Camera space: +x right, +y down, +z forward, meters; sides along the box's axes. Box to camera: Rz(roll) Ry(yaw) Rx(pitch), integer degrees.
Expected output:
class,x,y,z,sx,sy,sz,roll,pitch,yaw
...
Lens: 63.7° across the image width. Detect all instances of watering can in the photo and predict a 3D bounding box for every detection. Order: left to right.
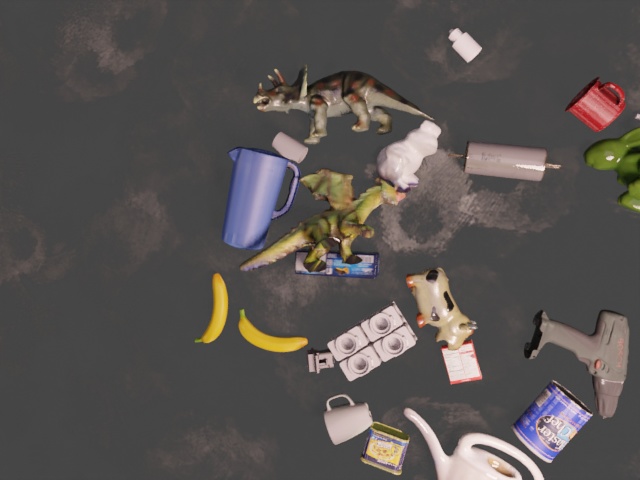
class,x,y,z,sx,sy,sz,roll,pitch,yaw
watering can,0.325,0.534,1.174,0.349,0.223,0.104,22,7,11

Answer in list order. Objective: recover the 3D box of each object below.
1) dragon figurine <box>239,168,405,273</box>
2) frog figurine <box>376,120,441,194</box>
class,x,y,z,sx,sy,sz,roll,pitch,yaw
dragon figurine,0.004,-0.062,1.227,0.410,0.248,0.119,-9,-35,4
frog figurine,0.199,-0.201,1.172,0.138,0.156,0.124,-9,34,-43
